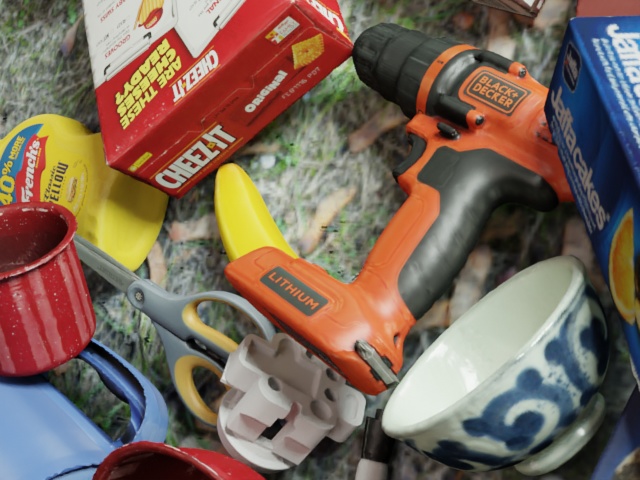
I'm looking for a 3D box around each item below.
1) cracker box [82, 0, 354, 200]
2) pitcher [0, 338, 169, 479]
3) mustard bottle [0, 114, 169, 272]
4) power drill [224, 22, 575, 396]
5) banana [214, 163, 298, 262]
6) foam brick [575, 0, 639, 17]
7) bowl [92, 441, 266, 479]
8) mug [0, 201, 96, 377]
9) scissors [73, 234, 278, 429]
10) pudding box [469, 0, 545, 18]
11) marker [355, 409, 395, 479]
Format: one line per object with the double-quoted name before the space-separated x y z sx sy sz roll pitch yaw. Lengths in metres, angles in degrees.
"cracker box" -0.078 -0.159 0.712 0.164 0.072 0.214 -37 49 24
"pitcher" -0.209 0.135 0.708 0.243 0.149 0.145 33 129 43
"mustard bottle" -0.193 -0.043 0.789 0.192 0.058 0.096 17 95 41
"power drill" 0.038 -0.026 0.567 0.187 0.057 0.185 -49 48 -7
"banana" -0.012 0.018 0.639 0.198 0.037 0.069 32 89 41
"foam brick" 0.165 -0.125 0.532 0.051 0.052 0.078 3 77 39
"bowl" -0.056 0.177 0.586 0.162 0.055 0.162 14 114 36
"mug" -0.200 0.030 0.688 0.117 0.093 0.081 16 129 35
"scissors" -0.109 0.056 0.686 0.202 0.016 0.096 16 107 33
"pudding box" 0.096 -0.185 0.615 0.114 0.039 0.090 32 96 41
"marker" 0.023 0.152 0.578 0.020 0.020 0.121 5 78 40
